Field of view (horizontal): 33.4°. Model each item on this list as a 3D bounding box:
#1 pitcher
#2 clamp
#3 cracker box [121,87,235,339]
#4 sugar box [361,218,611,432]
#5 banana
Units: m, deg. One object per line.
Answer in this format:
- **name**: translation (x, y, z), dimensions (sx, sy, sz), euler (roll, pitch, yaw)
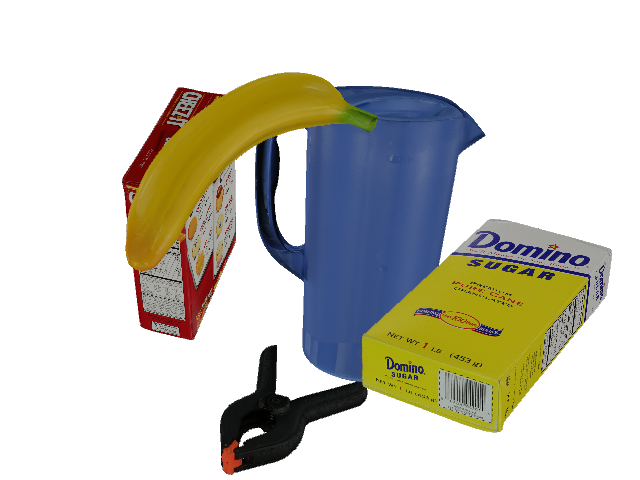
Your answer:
- **pitcher**: translation (0.035, -0.008, 0.916), dimensions (0.149, 0.243, 0.144), euler (22, 25, 40)
- **clamp**: translation (-0.048, 0.160, 1.034), dimensions (0.120, 0.039, 0.171), euler (20, 33, 35)
- **cracker box**: translation (-0.145, -0.028, 1.132), dimensions (0.072, 0.214, 0.164), euler (11, 45, 9)
- **sugar box**: translation (0.110, 0.046, 0.682), dimensions (0.093, 0.048, 0.175), euler (17, 37, 29)
- **banana**: translation (-0.053, -0.056, 0.661), dimensions (0.197, 0.070, 0.037), euler (-35, -24, -26)
